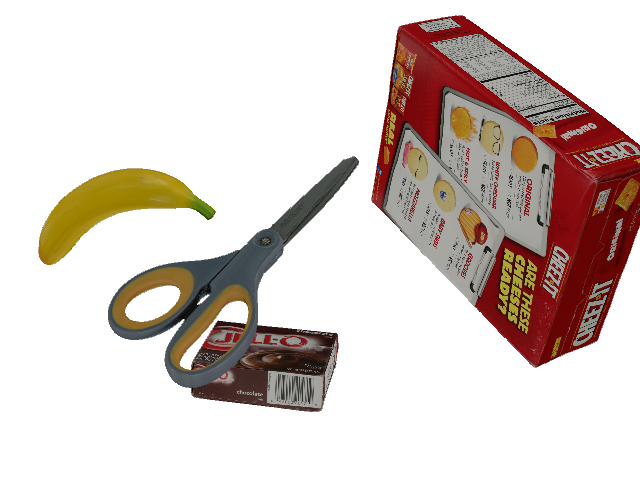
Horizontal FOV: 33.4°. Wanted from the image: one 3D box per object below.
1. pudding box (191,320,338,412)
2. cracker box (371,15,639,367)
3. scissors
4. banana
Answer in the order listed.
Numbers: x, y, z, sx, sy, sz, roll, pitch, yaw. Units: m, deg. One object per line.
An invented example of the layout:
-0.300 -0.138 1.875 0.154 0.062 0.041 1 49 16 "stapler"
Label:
-0.046 0.105 0.910 0.113 0.039 0.090 7 20 6 "pudding box"
0.130 -0.042 0.774 0.072 0.164 0.214 -18 45 -28 "cracker box"
-0.053 0.005 0.640 0.096 0.016 0.201 12 46 16 "scissors"
-0.192 -0.025 0.964 0.198 0.069 0.037 -14 17 28 "banana"
